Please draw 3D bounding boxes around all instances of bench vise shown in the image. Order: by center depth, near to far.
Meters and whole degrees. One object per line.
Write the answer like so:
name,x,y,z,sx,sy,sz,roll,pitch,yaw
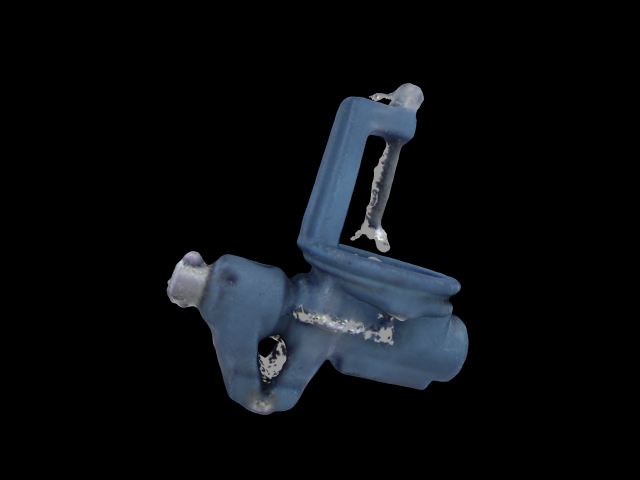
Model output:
bench vise,0.010,0.003,0.390,0.208,0.220,0.121,-4,8,-31
